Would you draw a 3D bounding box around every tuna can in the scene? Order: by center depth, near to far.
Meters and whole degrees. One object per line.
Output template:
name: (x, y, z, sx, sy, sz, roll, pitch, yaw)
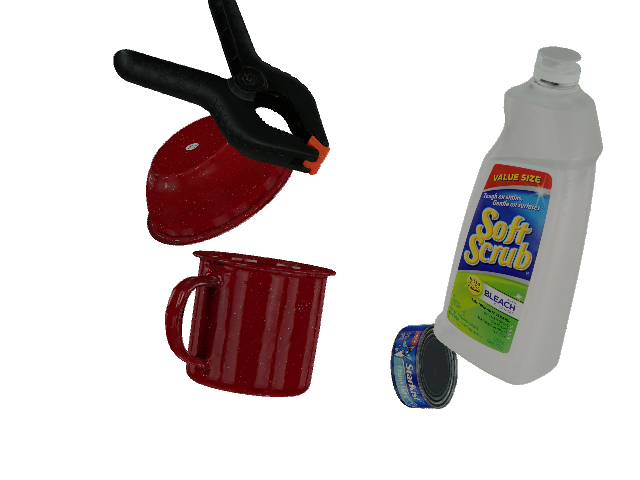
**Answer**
tuna can: (0.105, 0.127, 1.080, 0.034, 0.086, 0.086, -6, -3, 33)

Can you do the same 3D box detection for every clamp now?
clamp: (-0.057, -0.122, 0.812, 0.171, 0.120, 0.039, 36, -26, -1)

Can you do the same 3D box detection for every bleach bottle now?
bleach bottle: (0.147, -0.021, 0.782, 0.067, 0.251, 0.103, -21, 39, -36)

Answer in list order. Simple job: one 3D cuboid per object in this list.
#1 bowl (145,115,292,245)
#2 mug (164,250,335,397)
bowl: (-0.106, -0.069, 1.000, 0.162, 0.055, 0.162, -22, 34, 15)
mug: (-0.050, 0.052, 0.679, 0.093, 0.081, 0.117, 10, 2, 42)
